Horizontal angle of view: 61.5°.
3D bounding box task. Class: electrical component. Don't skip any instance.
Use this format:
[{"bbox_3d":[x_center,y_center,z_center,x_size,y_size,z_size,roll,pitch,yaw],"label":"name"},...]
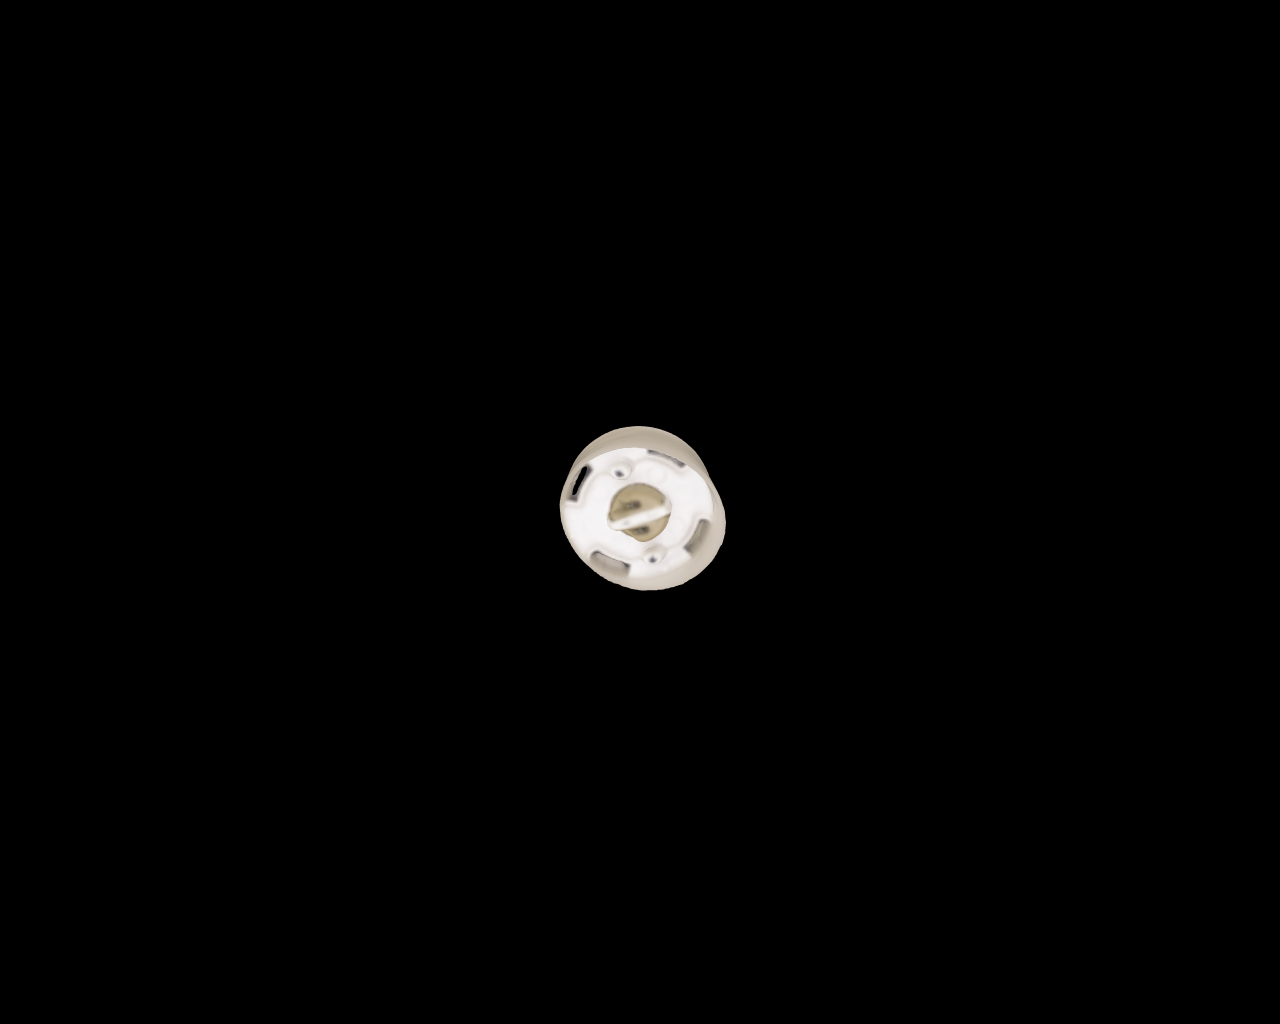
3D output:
[{"bbox_3d":[0.001,-0.003,0.650,0.099,0.099,0.064,0,24,0],"label":"electrical component"}]
